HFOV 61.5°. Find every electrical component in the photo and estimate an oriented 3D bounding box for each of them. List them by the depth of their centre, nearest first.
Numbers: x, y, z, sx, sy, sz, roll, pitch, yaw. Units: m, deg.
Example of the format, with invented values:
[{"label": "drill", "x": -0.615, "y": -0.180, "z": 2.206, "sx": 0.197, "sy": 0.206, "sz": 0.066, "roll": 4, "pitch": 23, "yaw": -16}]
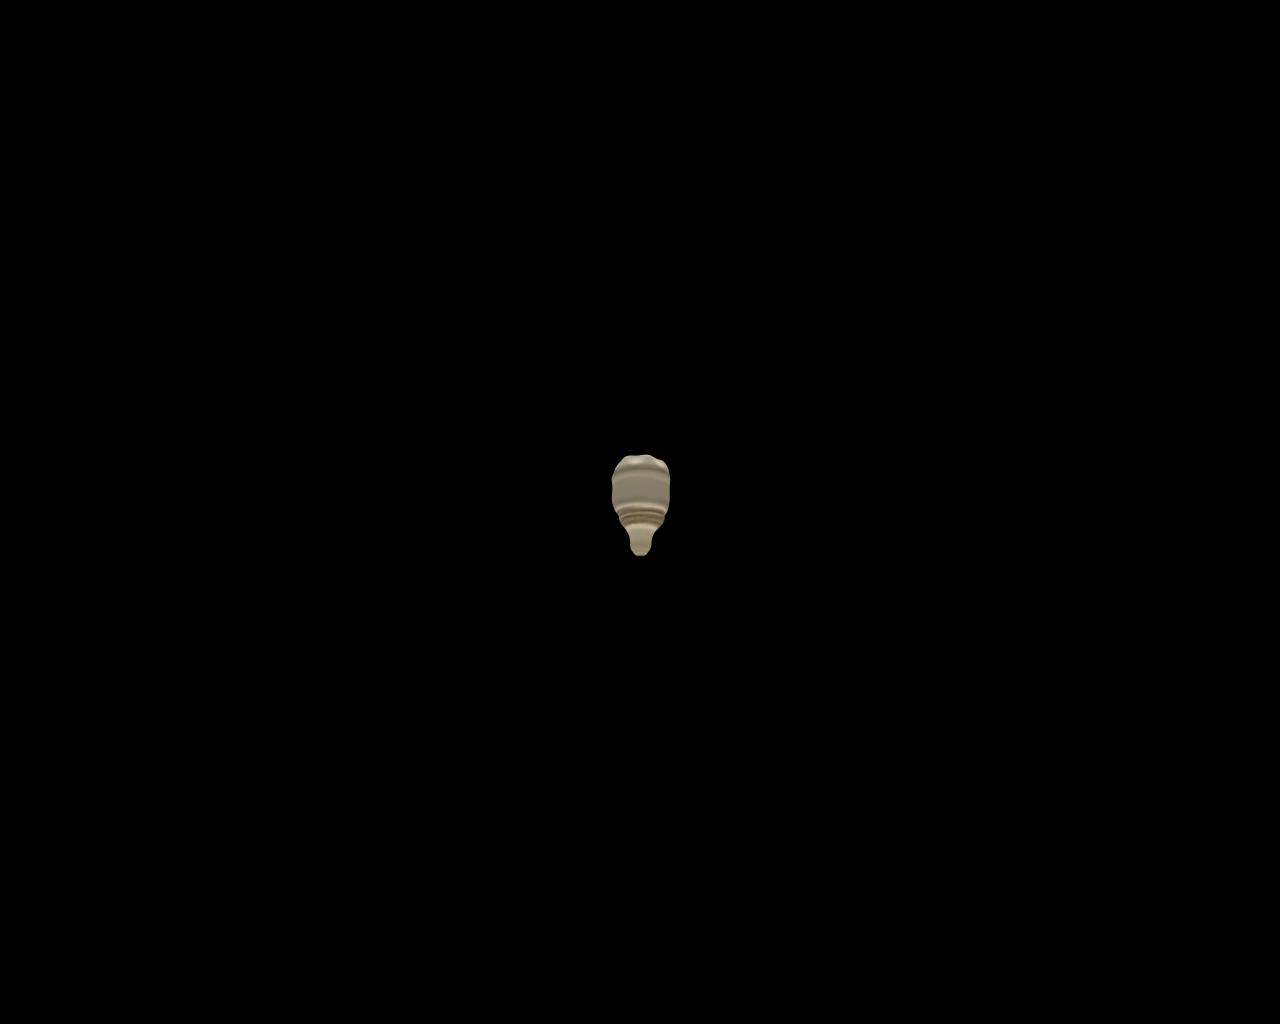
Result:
[{"label": "electrical component", "x": 0.001, "y": -0.003, "z": 0.650, "sx": 0.035, "sy": 0.061, "sz": 0.035, "roll": 0, "pitch": -17, "yaw": 0}]
